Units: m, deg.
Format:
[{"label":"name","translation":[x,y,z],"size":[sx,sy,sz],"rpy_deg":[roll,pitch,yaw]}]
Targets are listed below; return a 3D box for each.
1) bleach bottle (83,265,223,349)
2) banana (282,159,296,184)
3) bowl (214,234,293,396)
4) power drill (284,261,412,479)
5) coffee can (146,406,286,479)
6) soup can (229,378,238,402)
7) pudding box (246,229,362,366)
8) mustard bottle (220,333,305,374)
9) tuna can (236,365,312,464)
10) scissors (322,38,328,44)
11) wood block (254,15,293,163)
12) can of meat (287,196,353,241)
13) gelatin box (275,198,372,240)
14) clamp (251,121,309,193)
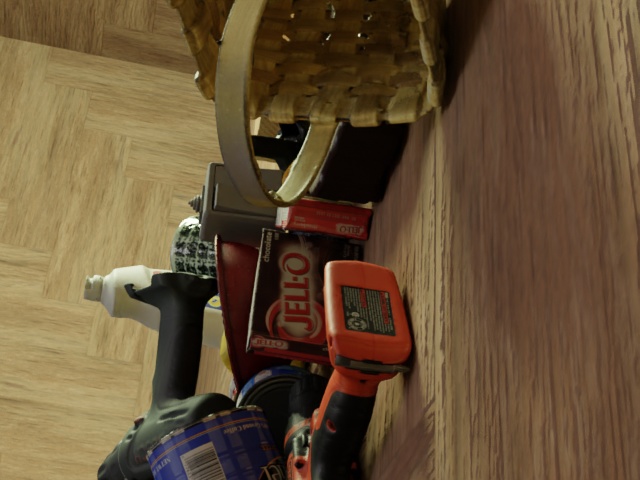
[{"label":"bleach bottle","translation":[-0.153,0.082,1.261],"size":[0.102,0.250,0.068],"rpy_deg":[-92,14,-56]},{"label":"banana","translation":[0.005,-0.111,1.065],"size":[0.037,0.069,0.197],"rpy_deg":[-20,43,40]},{"label":"bowl","translation":[-0.058,0.070,0.990],"size":[0.162,0.055,0.162],"rpy_deg":[171,90,-89]},{"label":"power drill","translation":[0.013,0.111,0.782],"size":[0.184,0.057,0.188],"rpy_deg":[-100,18,-57]},{"label":"coffee can","translation":[-0.065,0.216,0.836],"size":[0.140,0.102,0.103],"rpy_deg":[65,157,22]},{"label":"soup can","translation":[-0.068,0.179,1.206],"size":[0.102,0.068,0.068],"rpy_deg":[-160,80,-82]},{"label":"pudding box","translation":[-0.013,0.049,0.910],"size":[0.039,0.090,0.113],"rpy_deg":[108,169,-49]},{"label":"mustard bottle","translation":[-0.056,0.070,1.169],"size":[0.058,0.096,0.191],"rpy_deg":[-36,34,35]},{"label":"tuna can","translation":[-0.031,0.152,0.925],"size":[0.034,0.086,0.086],"rpy_deg":[-109,30,-79]},{"label":"scissors","translation":[0.024,-0.202,1.000],"size":[0.096,0.016,0.201],"rpy_deg":[-67,-11,12]},{"label":"wood block","translation":[-0.028,-0.188,1.310],"size":[0.206,0.090,0.091],"rpy_deg":[-90,12,-48]},{"label":"can of meat","translation":[-0.007,0.001,1.053],"size":[0.102,0.057,0.084],"rpy_deg":[-172,90,-82]},{"label":"gelatin box","translation":[0.002,-0.018,0.956],"size":[0.089,0.073,0.030],"rpy_deg":[-173,92,-81]},{"label":"clamp","translation":[-0.032,-0.094,1.071],"size":[0.171,0.039,0.120],"rpy_deg":[56,-132,-39]}]
